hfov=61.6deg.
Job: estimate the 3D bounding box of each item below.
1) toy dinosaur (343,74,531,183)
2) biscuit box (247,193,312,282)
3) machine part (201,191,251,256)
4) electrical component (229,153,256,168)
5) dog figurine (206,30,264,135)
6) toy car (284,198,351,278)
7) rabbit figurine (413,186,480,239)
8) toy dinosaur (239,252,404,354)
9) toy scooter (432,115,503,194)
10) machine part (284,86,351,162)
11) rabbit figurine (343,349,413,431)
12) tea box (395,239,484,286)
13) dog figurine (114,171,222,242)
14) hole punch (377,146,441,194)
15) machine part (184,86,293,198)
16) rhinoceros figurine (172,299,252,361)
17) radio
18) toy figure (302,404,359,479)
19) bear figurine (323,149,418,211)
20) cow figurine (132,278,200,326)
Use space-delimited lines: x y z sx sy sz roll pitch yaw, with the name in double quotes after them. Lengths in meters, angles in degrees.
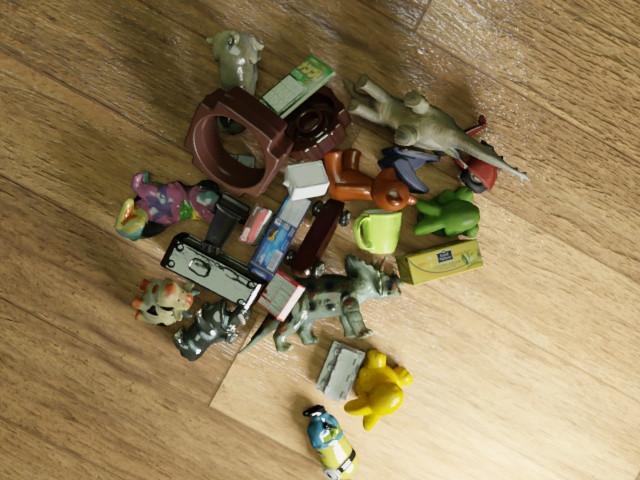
0.219 -0.241 1.131 0.472 0.198 0.105 41 111 33 "toy dinosaur"
-0.090 -0.010 1.191 0.059 0.063 0.202 29 67 -4 "biscuit box"
-0.205 -0.032 1.147 0.084 0.039 0.139 36 64 -20 "machine part"
-0.172 -0.168 1.239 0.094 0.021 0.063 9 92 -2 "electrical component"
-0.187 -0.334 1.163 0.121 0.172 0.190 4 85 9 "dog figurine"
-0.002 -0.004 1.209 0.089 0.053 0.202 18 66 24 "toy car"
0.285 -0.062 1.185 0.159 0.170 0.121 -1 92 -3 "rabbit figurine"
-0.005 0.141 1.216 0.405 0.131 0.192 -10 80 3 "toy dinosaur"
0.353 -0.204 1.226 0.135 0.075 0.184 -43 84 7 "toy scooter"
-0.019 -0.253 1.182 0.179 0.056 0.179 -12 59 20 "machine part"
0.128 0.337 1.195 0.162 0.173 0.122 -45 97 -4 "rabbit figurine"
0.268 0.049 1.216 0.170 0.098 0.068 -13 92 -8 "tea box"
-0.321 -0.061 1.198 0.219 0.108 0.191 22 91 -5 "dog figurine"
0.191 -0.157 1.203 0.116 0.142 0.092 13 96 -14 "hole punch"
-0.171 -0.203 1.132 0.201 0.201 0.087 35 47 -3 "machine part"
-0.245 0.200 1.226 0.190 0.073 0.112 -38 92 0 "rhinoceros figurine"
-0.231 0.067 1.191 0.230 0.131 0.073 27 93 -3 "radio"
0.026 0.468 1.243 0.089 0.082 0.180 -21 91 1 "toy figure"
0.110 -0.132 1.170 0.196 0.120 0.131 8 103 38 "bear figurine"
-0.335 0.137 1.165 0.127 0.195 0.085 18 62 -9 "cow figurine"
